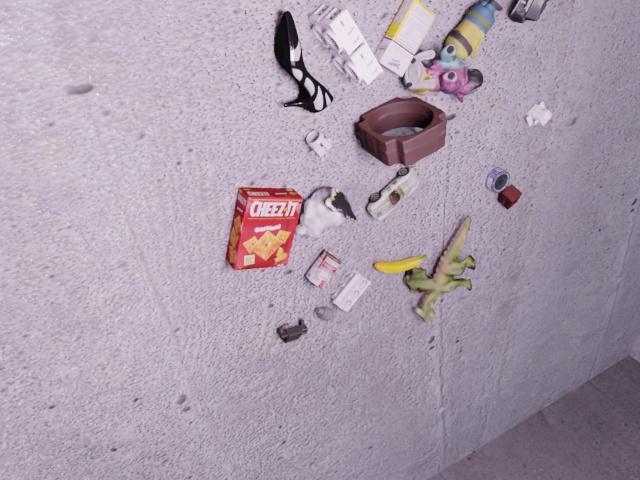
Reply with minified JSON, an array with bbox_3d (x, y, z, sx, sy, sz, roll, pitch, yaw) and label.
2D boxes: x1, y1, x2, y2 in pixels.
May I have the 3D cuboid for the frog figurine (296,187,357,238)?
[{"bbox_3d":[0.004,-0.073,1.448,0.157,0.125,0.137,-30,154,36],"label":"frog figurine"}]

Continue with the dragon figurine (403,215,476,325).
[{"bbox_3d":[0.414,0.113,1.832,0.243,0.124,0.403,-9,114,-19],"label":"dragon figurine"}]
